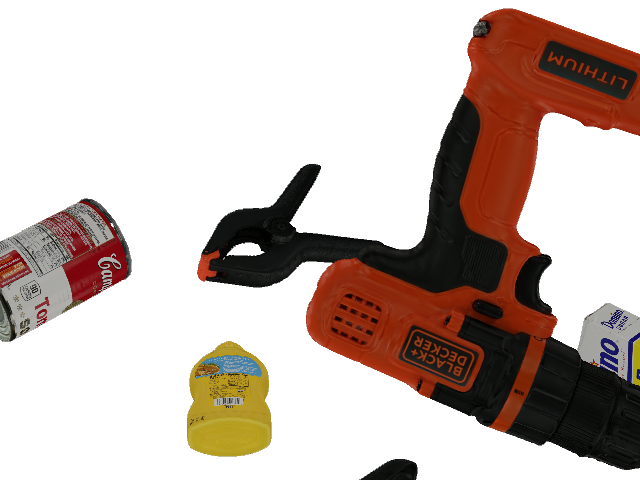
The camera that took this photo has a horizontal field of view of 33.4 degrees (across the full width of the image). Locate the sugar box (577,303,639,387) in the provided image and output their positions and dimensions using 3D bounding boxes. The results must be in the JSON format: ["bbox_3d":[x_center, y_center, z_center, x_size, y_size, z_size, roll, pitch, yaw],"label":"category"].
[{"bbox_3d":[0.276,0.127,0.811,0.176,0.093,0.048,25,34,34],"label":"sugar box"}]

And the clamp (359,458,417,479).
[{"bbox_3d":[-0.023,0.196,0.645,0.210,0.036,0.164,-4,28,3],"label":"clamp"}]

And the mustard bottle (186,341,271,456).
[{"bbox_3d":[-0.110,0.179,1.282,0.096,0.058,0.191,-3,28,-4],"label":"mustard bottle"}]

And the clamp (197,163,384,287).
[{"bbox_3d":[-0.038,-0.011,0.964,0.171,0.039,0.120,-12,50,-27],"label":"clamp"}]

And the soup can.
[{"bbox_3d":[-0.198,0.021,0.771,0.102,0.068,0.069,-31,18,-33],"label":"soup can"}]

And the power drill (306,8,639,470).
[{"bbox_3d":[0.106,0.000,0.503,0.184,0.188,0.057,22,7,3],"label":"power drill"}]
